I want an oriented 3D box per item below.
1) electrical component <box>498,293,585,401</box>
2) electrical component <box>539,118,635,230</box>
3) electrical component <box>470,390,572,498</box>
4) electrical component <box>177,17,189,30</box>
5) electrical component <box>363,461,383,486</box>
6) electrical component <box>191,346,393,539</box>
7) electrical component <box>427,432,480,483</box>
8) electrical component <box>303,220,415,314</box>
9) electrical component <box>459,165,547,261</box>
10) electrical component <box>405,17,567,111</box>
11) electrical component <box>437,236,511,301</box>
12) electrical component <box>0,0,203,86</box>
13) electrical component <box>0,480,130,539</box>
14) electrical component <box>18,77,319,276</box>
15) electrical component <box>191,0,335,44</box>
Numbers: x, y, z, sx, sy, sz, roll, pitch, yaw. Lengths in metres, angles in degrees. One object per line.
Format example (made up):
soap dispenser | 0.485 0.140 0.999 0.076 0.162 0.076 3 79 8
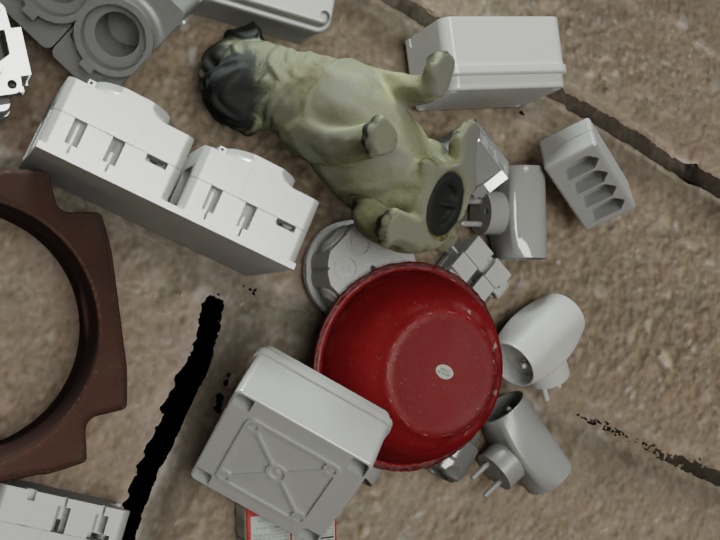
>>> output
electrical component | 0.154 0.073 0.902 0.077 0.043 0.079 -38 122 -34
electrical component | 0.192 -0.093 0.921 0.083 0.047 0.075 48 27 -35
electrical component | 0.125 0.154 0.888 0.079 0.043 0.077 -39 102 -20
electrical component | -0.157 -0.209 0.787 0.078 0.040 0.040 45 72 -15
electrical component | 0.016 0.124 0.843 0.043 0.043 0.081 43 73 -16
electrical component | -0.050 0.125 0.765 0.109 0.108 0.056 30 38 -1
electrical component | 0.077 0.137 0.869 0.043 0.043 0.062 39 72 -17
electrical component | 0.000 0.000 0.838 0.080 0.051 0.080 1 87 -23
electrical component | 0.117 -0.047 0.894 0.079 0.044 0.077 0 87 -23
electrical component | 0.102 -0.167 0.876 0.113 0.078 0.057 -6 87 -23
electrical component | 0.085 0.009 0.878 0.066 0.048 0.055 49 63 -14
electrical component | -0.198 -0.203 0.735 0.089 0.061 0.150 -40 106 21
electrical component | -0.213 0.181 0.739 0.089 0.050 0.055 18 80 -21
electrical component | -0.133 -0.063 0.755 0.186 0.105 0.060 26 78 -20
electrical component | -0.075 -0.226 0.814 0.113 0.057 0.078 12 83 -22
